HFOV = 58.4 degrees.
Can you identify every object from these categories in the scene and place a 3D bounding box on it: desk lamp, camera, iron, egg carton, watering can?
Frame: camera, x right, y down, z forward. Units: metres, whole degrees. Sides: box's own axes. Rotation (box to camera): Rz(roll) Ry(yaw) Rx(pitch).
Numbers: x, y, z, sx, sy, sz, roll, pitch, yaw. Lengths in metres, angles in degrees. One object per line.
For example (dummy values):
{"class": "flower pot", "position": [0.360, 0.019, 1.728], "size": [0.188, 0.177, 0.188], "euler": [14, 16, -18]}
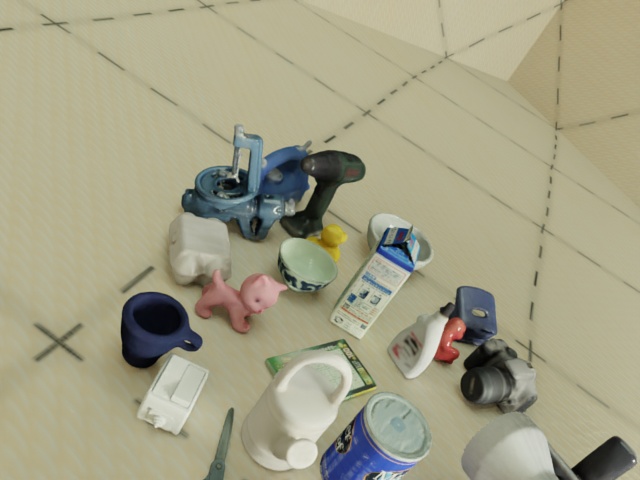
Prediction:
{"class": "desk lamp", "position": [0.258, 0.374, 0.779], "size": [0.118, 0.213, 0.203], "euler": [10, 39, -30]}
{"class": "camera", "position": [0.334, 0.258, 1.098], "size": [0.137, 0.100, 0.143], "euler": [6, 41, -34]}
{"class": "iron", "position": [-0.107, -0.138, 1.224], "size": [0.118, 0.141, 0.259], "euler": [40, 34, 13]}
{"class": "egg carton", "position": [-0.211, 0.016, 1.002], "size": [0.107, 0.069, 0.150], "euler": [12, 38, -28]}
{"class": "watering can", "position": [-0.023, 0.223, 0.767], "size": [0.101, 0.194, 0.172], "euler": [9, 39, -31]}

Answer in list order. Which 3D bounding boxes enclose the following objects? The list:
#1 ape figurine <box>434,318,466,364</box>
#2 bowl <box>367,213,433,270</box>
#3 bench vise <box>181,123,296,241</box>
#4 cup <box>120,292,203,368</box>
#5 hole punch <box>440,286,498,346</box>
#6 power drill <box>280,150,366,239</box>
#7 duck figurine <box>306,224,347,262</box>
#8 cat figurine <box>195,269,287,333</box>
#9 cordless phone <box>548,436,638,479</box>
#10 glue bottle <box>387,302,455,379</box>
{"class": "ape figurine", "position": [0.253, 0.191, 1.129], "size": [0.076, 0.092, 0.078], "euler": [26, 33, -8]}
{"class": "bowl", "position": [0.170, 0.018, 1.304], "size": [0.168, 0.074, 0.167], "euler": [22, 34, -15]}
{"class": "bench vise", "position": [-0.138, -0.115, 1.097], "size": [0.208, 0.219, 0.121], "euler": [5, 41, -34]}
{"class": "cup", "position": [-0.228, 0.140, 0.802], "size": [0.118, 0.095, 0.092], "euler": [28, 33, -5]}
{"class": "hole punch", "position": [0.330, 0.163, 1.229], "size": [0.109, 0.091, 0.101], "euler": [14, 37, -25]}
{"class": "power drill", "position": [0.000, -0.102, 1.202], "size": [0.075, 0.208, 0.230], "euler": [43, 34, 17]}
{"class": "duck figurine", "position": [0.011, 0.004, 1.183], "size": [0.105, 0.086, 0.077], "euler": [-1, 45, -40]}
{"class": "cat figurine", "position": [-0.124, 0.086, 0.936], "size": [0.128, 0.117, 0.067], "euler": [23, 34, -13]}
{"class": "cordless phone", "position": [0.426, 0.360, 0.961], "size": [0.094, 0.185, 0.147], "euler": [-9, 50, -45]}
{"class": "glue bottle", "position": [0.189, 0.170, 1.029], "size": [0.037, 0.173, 0.078], "euler": [-6, 48, -43]}
